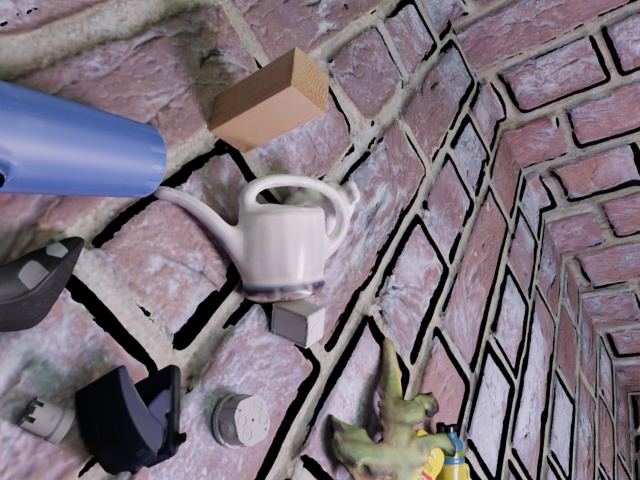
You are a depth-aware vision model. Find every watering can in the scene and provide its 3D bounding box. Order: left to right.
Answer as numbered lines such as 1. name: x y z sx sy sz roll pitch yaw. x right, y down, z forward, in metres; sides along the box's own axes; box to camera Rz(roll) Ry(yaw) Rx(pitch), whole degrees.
1. watering can: -0.104 -0.001 0.883 0.348 0.104 0.224 -3 93 -25

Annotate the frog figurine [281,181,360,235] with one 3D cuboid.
1. frog figurine: 0.003 -0.050 0.999 0.123 0.158 0.138 -2 78 -50

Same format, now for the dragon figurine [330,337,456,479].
1. dragon figurine: 0.123 0.372 1.006 0.242 0.120 0.419 12 42 -36
